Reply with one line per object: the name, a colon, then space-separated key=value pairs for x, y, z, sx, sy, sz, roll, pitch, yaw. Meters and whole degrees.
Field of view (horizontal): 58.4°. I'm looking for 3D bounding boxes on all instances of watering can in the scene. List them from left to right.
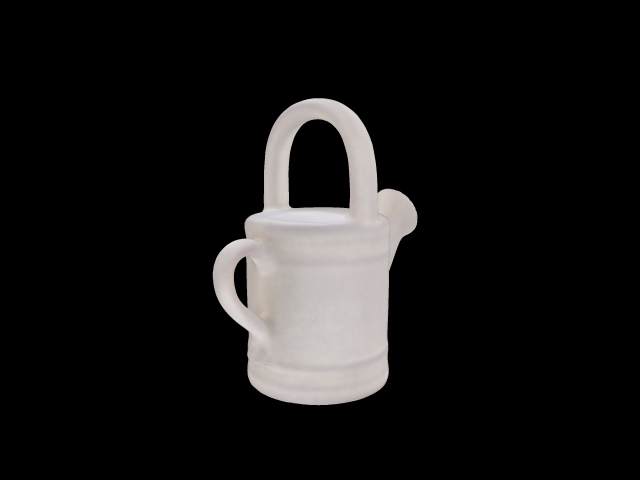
watering can: x=0.002 y=0.001 z=0.401 sx=0.100 sy=0.194 sz=0.173 roll=4 pitch=11 yaw=23
